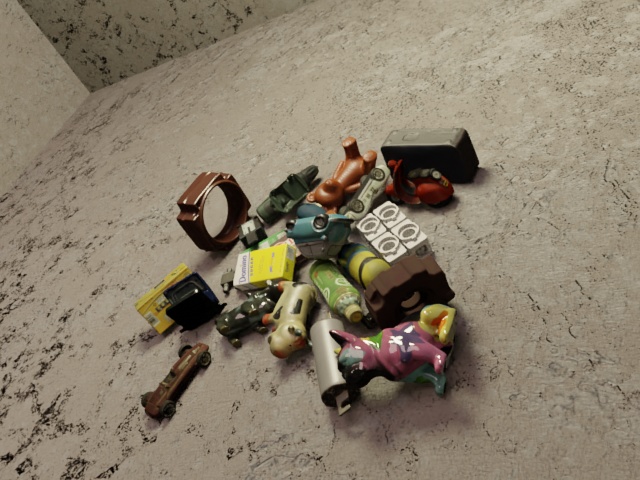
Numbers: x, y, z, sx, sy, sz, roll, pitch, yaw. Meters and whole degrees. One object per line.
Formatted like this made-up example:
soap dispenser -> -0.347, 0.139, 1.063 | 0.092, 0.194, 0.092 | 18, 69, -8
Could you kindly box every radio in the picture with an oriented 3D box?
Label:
radio -> 0.276, -0.215, 1.374 | 0.230, 0.131, 0.073 | 6, 52, 38

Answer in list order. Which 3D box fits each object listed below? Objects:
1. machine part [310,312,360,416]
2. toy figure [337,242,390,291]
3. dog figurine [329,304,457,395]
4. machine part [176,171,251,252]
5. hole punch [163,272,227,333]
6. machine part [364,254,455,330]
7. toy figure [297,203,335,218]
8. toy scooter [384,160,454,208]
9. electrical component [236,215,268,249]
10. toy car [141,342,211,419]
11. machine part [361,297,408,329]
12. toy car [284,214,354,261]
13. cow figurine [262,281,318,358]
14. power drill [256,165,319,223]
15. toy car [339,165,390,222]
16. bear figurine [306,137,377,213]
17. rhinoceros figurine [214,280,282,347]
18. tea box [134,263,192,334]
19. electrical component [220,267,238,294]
machine part -> 0.027, 0.242, 1.073 | 0.079, 0.079, 0.243 | -24, 39, 9
toy figure -> 0.098, 0.059, 1.219 | 0.082, 0.089, 0.180 | -40, 39, -1
dog figurine -> 0.130, 0.190, 0.987 | 0.219, 0.108, 0.191 | 9, 52, 17
machine part -> -0.300, -0.081, 1.555 | 0.087, 0.200, 0.201 | 8, 52, 37
hole punch -> -0.328, 0.157, 1.373 | 0.142, 0.115, 0.092 | -34, 43, 0
machine part -> 0.174, 0.113, 1.046 | 0.179, 0.179, 0.056 | -31, 41, 0
toy figure -> 0.010, -0.058, 1.428 | 0.155, 0.064, 0.058 | 21, 19, 28
toy scooter -> 0.233, -0.143, 1.320 | 0.184, 0.135, 0.075 | 3, 48, 35
electrical component -> -0.190, -0.013, 1.530 | 0.075, 0.047, 0.119 | -32, 38, -1
toy car -> -0.335, 0.320, 1.252 | 0.089, 0.053, 0.202 | 7, 52, 43
machine part -> 0.144, 0.132, 1.131 | 0.139, 0.039, 0.084 | -40, 5, -1
toy car -> -0.003, -0.004, 1.240 | 0.162, 0.109, 0.103 | -9, 82, 30
cow figurine -> -0.059, 0.178, 1.202 | 0.127, 0.085, 0.195 | -10, 41, 35
power drill -> -0.083, -0.142, 1.523 | 0.232, 0.086, 0.207 | -42, 12, -3
toy car -> 0.114, -0.113, 1.378 | 0.202, 0.056, 0.073 | -56, 11, -26
bear figurine -> 0.056, -0.168, 1.476 | 0.196, 0.131, 0.120 | -37, 58, -18
rhinoceros figurine -> -0.162, 0.173, 1.290 | 0.190, 0.073, 0.112 | -34, 27, -1
tea box -> -0.395, 0.154, 1.430 | 0.169, 0.098, 0.068 | -41, 20, -15
electrical component -> -0.235, 0.104, 1.449 | 0.063, 0.021, 0.094 | -20, 35, 13
